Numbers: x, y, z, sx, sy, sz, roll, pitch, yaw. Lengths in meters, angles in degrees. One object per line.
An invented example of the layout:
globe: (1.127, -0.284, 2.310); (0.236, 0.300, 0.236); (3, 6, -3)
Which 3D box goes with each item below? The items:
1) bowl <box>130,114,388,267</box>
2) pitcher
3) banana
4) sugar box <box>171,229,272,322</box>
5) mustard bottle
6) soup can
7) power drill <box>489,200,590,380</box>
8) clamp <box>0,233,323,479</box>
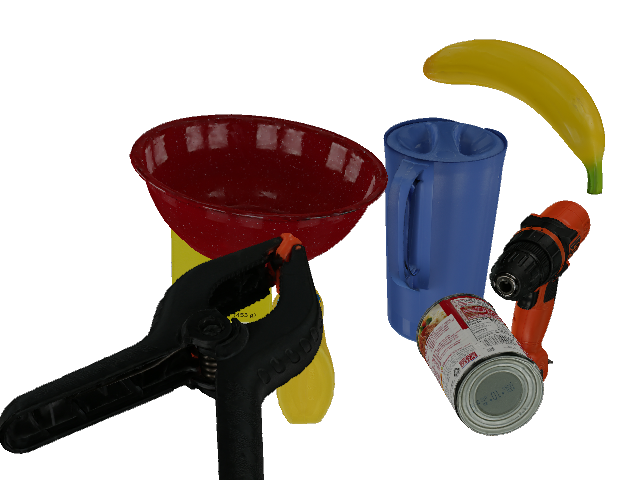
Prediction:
bowl: (-0.040, -0.027, 0.678); (0.162, 0.055, 0.162); (6, 26, -3)
pitcher: (0.127, -0.004, 1.195); (0.149, 0.243, 0.145); (-6, 27, -12)
banana: (0.151, -0.114, 0.815); (0.037, 0.070, 0.198); (2, 32, -43)
sugar box: (-0.089, -0.015, 0.967); (0.093, 0.176, 0.048); (-1, 15, -5)
mustard bottle: (-0.022, 0.101, 1.121); (0.058, 0.096, 0.191); (-2, 27, -4)
soup can: (0.117, 0.090, 0.794); (0.068, 0.068, 0.102); (0, 22, -11)
power drill: (0.192, 0.068, 1.002); (0.057, 0.188, 0.184); (24, 31, 24)
clamp: (-0.042, 0.059, 0.475); (0.120, 0.039, 0.171); (28, 48, 21)
